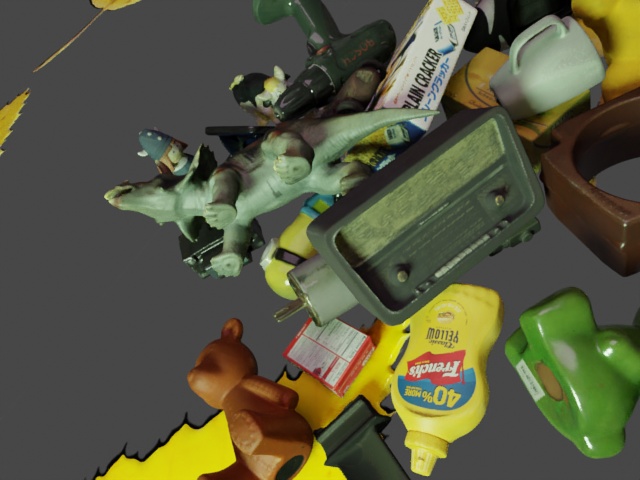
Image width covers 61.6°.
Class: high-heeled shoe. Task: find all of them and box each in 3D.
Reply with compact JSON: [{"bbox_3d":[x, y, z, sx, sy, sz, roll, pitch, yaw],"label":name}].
[{"bbox_3d":[0.316,-0.323,0.742,0.249,0.086,0.145,-44,33,-26],"label":"high-heeled shoe"}]

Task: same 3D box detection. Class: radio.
[{"bbox_3d":[0.113,-0.025,0.561,0.229,0.131,0.073,-36,18,-7],"label":"radio"}]

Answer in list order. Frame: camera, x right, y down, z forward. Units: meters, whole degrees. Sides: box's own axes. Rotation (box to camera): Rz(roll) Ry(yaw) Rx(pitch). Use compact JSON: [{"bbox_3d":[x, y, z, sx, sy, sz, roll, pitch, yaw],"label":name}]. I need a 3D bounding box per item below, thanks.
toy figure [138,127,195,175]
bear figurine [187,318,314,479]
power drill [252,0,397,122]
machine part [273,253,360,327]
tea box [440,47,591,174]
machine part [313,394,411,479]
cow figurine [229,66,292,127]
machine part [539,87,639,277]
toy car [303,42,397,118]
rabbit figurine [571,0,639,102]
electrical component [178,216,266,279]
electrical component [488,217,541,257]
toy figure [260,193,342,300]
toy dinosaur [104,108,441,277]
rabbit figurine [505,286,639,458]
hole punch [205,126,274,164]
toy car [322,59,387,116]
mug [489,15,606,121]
[{"bbox_3d":[-0.221,-0.120,0.849,0.058,0.154,0.064,-23,49,15],"label":"toy figure"},{"bbox_3d":[-0.098,0.178,0.592,0.196,0.132,0.120,42,107,35],"label":"bear figurine"},{"bbox_3d":[-0.017,-0.295,0.801,0.232,0.086,0.207,-31,67,-16],"label":"power drill"},{"bbox_3d":[0.050,0.027,0.633,0.243,0.079,0.079,-32,48,-11],"label":"machine part"},{"bbox_3d":[0.247,-0.172,0.695,0.098,0.068,0.170,-43,48,-4],"label":"tea box"},{"bbox_3d":[0.054,0.224,0.537,0.084,0.039,0.139,-35,47,-6],"label":"machine part"},{"bbox_3d":[-0.084,-0.238,0.867,0.068,0.098,0.167,-58,27,-11],"label":"cow figurine"},{"bbox_3d":[0.346,-0.064,0.533,0.201,0.087,0.202,-25,41,2],"label":"machine part"},{"bbox_3d":[0.048,-0.264,0.873,0.074,0.056,0.202,26,73,39],"label":"toy car"},{"bbox_3d":[0.365,-0.229,0.632,0.122,0.173,0.162,1,14,28],"label":"rabbit figurine"},{"bbox_3d":[-0.147,-0.008,0.796,0.115,0.058,0.134,-32,48,7],"label":"electrical component"},{"bbox_3d":[0.226,-0.023,0.631,0.094,0.021,0.063,-33,49,2],"label":"electrical component"},{"bbox_3d":[-0.002,-0.004,0.701,0.180,0.082,0.089,-45,48,-11],"label":"toy figure"},{"bbox_3d":[-0.059,-0.089,0.680,0.405,0.131,0.192,-24,41,7],"label":"toy dinosaur"},{"bbox_3d":[0.275,0.100,0.460,0.170,0.121,0.159,-21,51,-6],"label":"rabbit figurine"},{"bbox_3d":[-0.107,-0.139,0.853,0.142,0.092,0.116,3,15,32],"label":"hole punch"},{"bbox_3d":[0.031,-0.169,0.743,0.053,0.202,0.089,25,69,-8],"label":"toy car"},{"bbox_3d":[0.244,-0.188,0.599,0.107,0.109,0.081,-34,54,21],"label":"mug"}]
